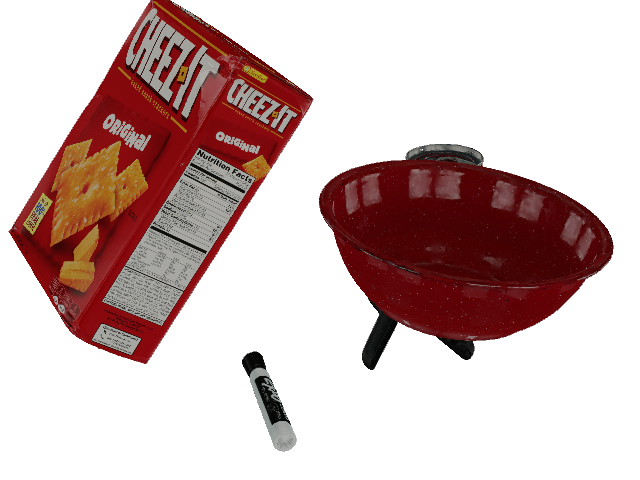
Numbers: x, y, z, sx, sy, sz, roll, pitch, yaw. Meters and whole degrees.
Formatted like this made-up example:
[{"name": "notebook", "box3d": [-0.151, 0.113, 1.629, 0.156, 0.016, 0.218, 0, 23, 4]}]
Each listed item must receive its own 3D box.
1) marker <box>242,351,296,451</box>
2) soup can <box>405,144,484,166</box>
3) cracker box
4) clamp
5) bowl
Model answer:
[{"name": "marker", "box3d": [-0.044, 0.129, 0.877, 0.020, 0.020, 0.121, 0, 27, -18]}, {"name": "soup can", "box3d": [0.109, -0.027, 0.950, 0.068, 0.102, 0.068, -1, 24, 0]}, {"name": "cracker box", "box3d": [-0.120, -0.049, 0.744, 0.072, 0.214, 0.164, 26, 10, -38]}, {"name": "clamp", "box3d": [0.104, 0.074, 1.181, 0.120, 0.171, 0.039, 5, -43, -4]}, {"name": "bowl", "box3d": [0.076, 0.010, 0.595, 0.162, 0.055, 0.162, 6, 25, -3]}]
